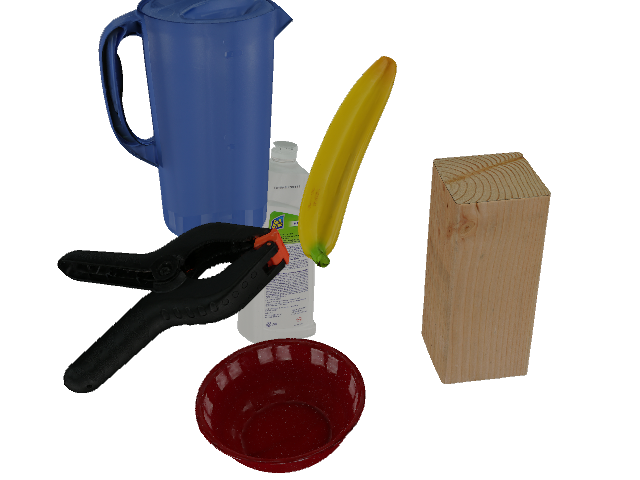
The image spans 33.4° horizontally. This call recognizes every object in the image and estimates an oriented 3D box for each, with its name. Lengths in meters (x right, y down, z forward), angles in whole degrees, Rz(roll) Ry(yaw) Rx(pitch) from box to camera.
[{"bbox_3d":[0.020,-0.060,0.893,0.037,0.197,0.070,28,-22,-29],"label":"banana"},{"bbox_3d":[-0.105,0.040,0.730,0.171,0.120,0.039,-15,-36,12],"label":"clamp"},{"bbox_3d":[0.156,0.028,1.036,0.090,0.206,0.090,-5,32,-8],"label":"wood block"},{"bbox_3d":[-0.119,-0.123,1.065,0.149,0.243,0.144,14,30,24],"label":"pitcher"},{"bbox_3d":[-0.047,0.001,1.325,0.102,0.251,0.068,-8,23,-34],"label":"bleach bottle"},{"bbox_3d":[-0.035,0.167,1.015,0.162,0.055,0.162,-5,37,3],"label":"bowl"}]
